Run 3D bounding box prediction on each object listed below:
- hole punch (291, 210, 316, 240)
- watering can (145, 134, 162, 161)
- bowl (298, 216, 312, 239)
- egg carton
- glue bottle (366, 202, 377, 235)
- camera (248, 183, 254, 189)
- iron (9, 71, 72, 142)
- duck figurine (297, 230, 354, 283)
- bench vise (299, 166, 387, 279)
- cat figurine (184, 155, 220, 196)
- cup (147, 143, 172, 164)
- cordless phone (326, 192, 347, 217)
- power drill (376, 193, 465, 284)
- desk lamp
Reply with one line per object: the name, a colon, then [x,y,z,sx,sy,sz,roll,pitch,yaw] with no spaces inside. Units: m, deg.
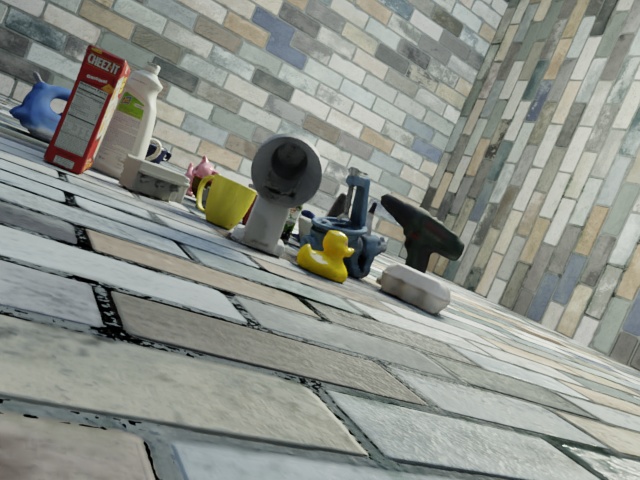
hole punch: [-0.014,-0.026,1.599,0.101,0.091,0.108,22,4,-25]
watering can: [-0.441,-0.247,1.293,0.100,0.194,0.174,26,4,40]
bowl: [0.013,0.005,1.423,0.167,0.075,0.167,23,3,-1]
egg carton: [0.205,0.102,1.223,0.150,0.069,0.107,24,3,22]
glue bottle: [0.094,-0.008,1.337,0.037,0.173,0.078,25,4,37]
camera: [-0.188,-0.107,1.615,0.136,0.101,0.144,26,4,43]
iron: [-0.592,-0.288,1.378,0.259,0.141,0.118,21,4,-36]
duck figurine: [0.015,0.023,1.044,0.105,0.086,0.077,22,4,-25]
bench vise: [0.068,-0.039,1.241,0.121,0.220,0.208,25,4,35]
cat figurine: [-0.334,-0.176,1.573,0.067,0.118,0.127,20,5,-45]
cup: [-0.448,-0.208,1.496,0.091,0.095,0.118,25,4,35]
cordless phone: [0.023,-0.071,1.753,0.094,0.185,0.148,25,4,25]
power drill: [0.216,0.023,1.368,0.229,0.208,0.075,23,3,2]
desk lamp: [-0.078,-0.085,1.019,0.118,0.213,0.203,23,3,-8]
